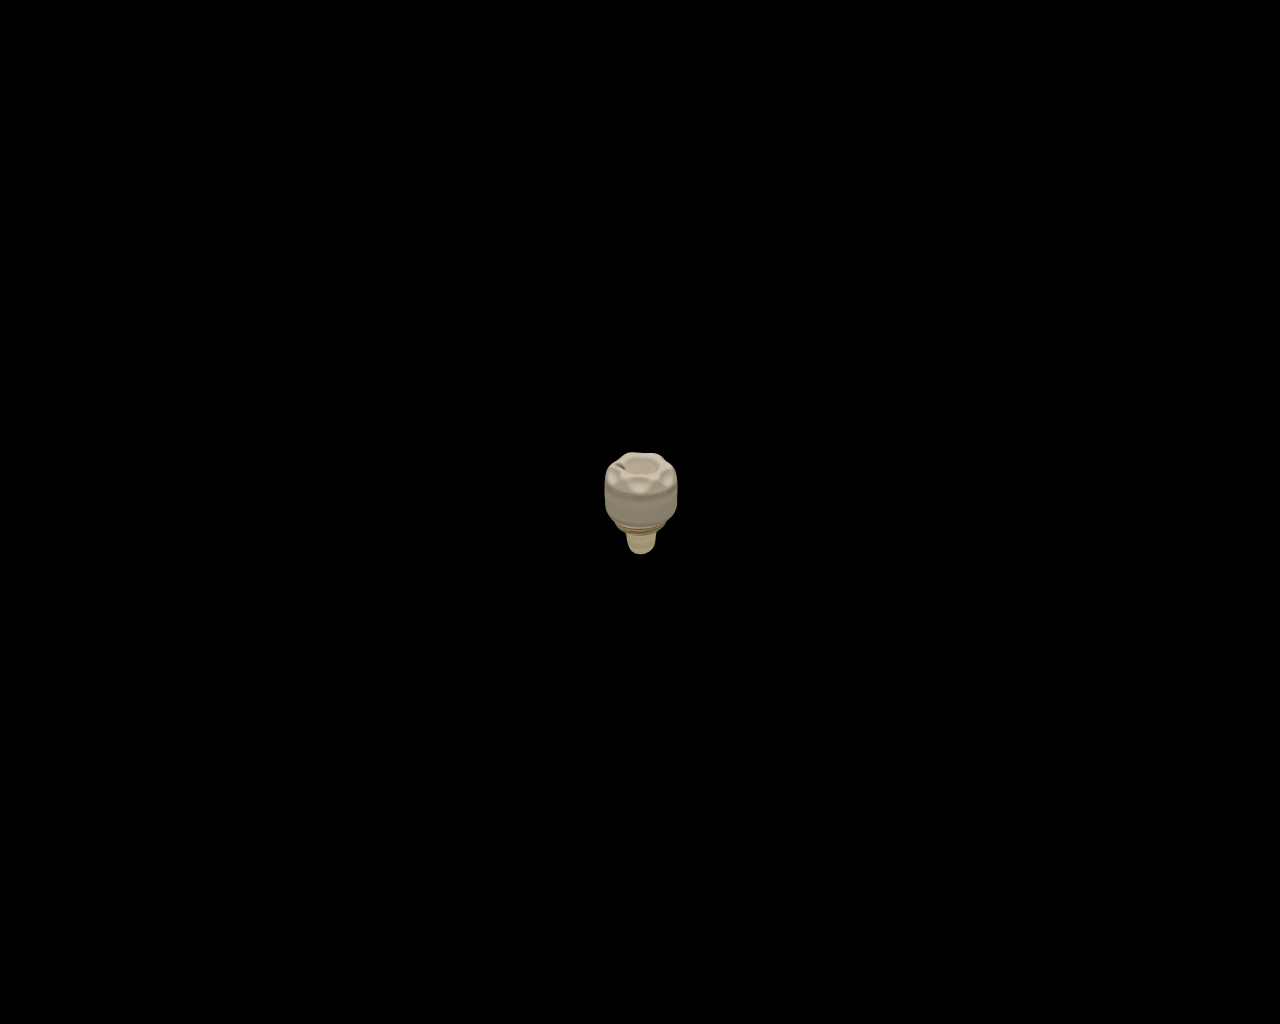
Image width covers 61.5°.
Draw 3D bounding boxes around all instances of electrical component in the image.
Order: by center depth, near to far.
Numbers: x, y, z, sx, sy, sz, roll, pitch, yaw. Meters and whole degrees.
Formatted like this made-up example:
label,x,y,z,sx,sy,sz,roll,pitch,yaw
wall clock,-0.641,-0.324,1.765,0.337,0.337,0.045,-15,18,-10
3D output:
label,x,y,z,sx,sy,sz,roll,pitch,yaw
electrical component,0.001,-0.003,0.650,0.043,0.062,0.043,0,31,0
